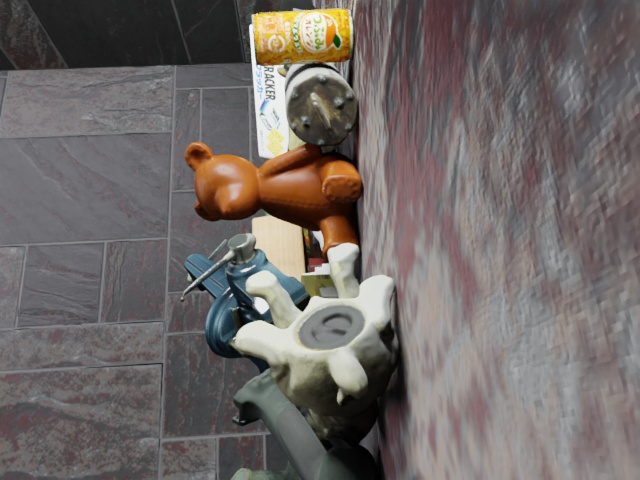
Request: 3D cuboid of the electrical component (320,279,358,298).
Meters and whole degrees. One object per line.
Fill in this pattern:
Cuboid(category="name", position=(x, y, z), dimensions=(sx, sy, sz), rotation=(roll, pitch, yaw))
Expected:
Cuboid(category="electrical component", position=(0.024, 0.083, 0.636), dimensions=(0.102, 0.045, 0.078), rotation=(160, 105, -86))

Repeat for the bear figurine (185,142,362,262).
Cuboid(category="bear figurine", position=(-0.056, -0.049, 0.612), dimensions=(0.132, 0.196, 0.120), rotation=(-99, 9, -56))

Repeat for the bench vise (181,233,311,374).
Cuboid(category="bench vise", position=(-0.110, 0.070, 0.683), dimensions=(0.241, 0.129, 0.223), rotation=(27, 152, 42))

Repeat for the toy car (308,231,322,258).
Cuboid(category="toy car", position=(-0.002, -0.003, 0.995), dimensions=(0.089, 0.053, 0.202), rotation=(-79, -17, -76))

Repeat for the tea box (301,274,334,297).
Cuboid(category="tea box", position=(0.010, 0.138, 0.716), dimensions=(0.098, 0.068, 0.170), rotation=(94, 173, -47))

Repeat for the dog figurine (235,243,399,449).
Cuboid(category="dog figurine", position=(0.020, 0.123, 0.441), dimensions=(0.172, 0.121, 0.190), rotation=(-92, -14, -64))

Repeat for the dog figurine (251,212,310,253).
Cuboid(category="dog figurine", position=(-0.032, -0.097, 1.078), dimensions=(0.219, 0.191, 0.109), rotation=(-64, 23, 0))

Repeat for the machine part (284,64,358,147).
Cuboid(category="machine part", position=(-0.003, -0.165, 0.624), dimensions=(0.243, 0.079, 0.079), rotation=(-102, 9, -65))

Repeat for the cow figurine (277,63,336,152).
Cuboid(category="cow figurine", position=(-0.016, -0.190, 0.799), dimensions=(0.127, 0.086, 0.195), rotation=(76, -167, -73))

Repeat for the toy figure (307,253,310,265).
Cuboid(category="toy figure", position=(-0.032, -0.034, 1.187), dimensions=(0.082, 0.089, 0.180), rotation=(-42, -52, -77))

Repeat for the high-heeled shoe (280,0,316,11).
Cuboid(category="high-heeled shoe", position=(-0.040, -0.324, 0.994), dimensions=(0.248, 0.086, 0.145), rotation=(65, -148, -56))

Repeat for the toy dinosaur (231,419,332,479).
Cuboid(category="toy dinosaur", position=(-0.013, 0.299, 0.772), dimensions=(0.131, 0.192, 0.405), rotation=(-12, 56, 47))

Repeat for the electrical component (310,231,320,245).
Cuboid(category="electrical component", position=(0.006, -0.039, 0.849), dimensions=(0.119, 0.048, 0.074), rotation=(-103, 12, -78))

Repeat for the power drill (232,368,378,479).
Cuboid(category="power drill", position=(-0.018, 0.258, 0.608), dimensions=(0.207, 0.086, 0.231), rotation=(52, 150, 31))
